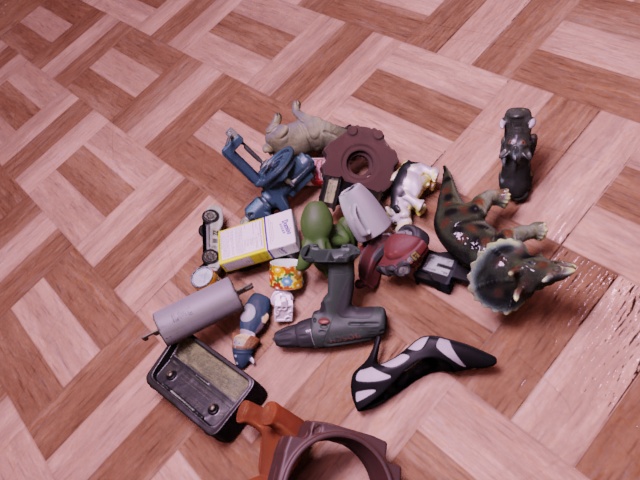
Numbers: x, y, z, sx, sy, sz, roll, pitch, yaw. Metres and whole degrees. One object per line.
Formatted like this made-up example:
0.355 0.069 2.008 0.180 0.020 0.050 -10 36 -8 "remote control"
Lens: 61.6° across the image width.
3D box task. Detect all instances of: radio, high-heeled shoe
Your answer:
-0.231 0.288 1.070 0.230 0.073 0.131 25 69 34 "radio"
0.175 0.246 0.945 0.249 0.086 0.145 3 65 26 "high-heeled shoe"

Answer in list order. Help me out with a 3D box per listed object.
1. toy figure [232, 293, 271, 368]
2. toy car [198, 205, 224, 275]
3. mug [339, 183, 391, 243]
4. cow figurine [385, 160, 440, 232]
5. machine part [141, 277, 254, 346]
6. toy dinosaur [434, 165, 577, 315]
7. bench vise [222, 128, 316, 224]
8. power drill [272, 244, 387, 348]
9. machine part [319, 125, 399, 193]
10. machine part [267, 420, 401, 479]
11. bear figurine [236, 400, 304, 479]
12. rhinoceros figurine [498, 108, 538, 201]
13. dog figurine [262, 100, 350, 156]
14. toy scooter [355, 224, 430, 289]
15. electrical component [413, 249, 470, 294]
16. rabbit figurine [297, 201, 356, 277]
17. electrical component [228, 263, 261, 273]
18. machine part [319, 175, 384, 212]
-0.148 0.187 1.118 0.064 0.058 0.154 -23 43 56 "toy figure"
-0.253 0.009 1.256 0.056 0.073 0.202 5 53 -19 "toy car"
0.081 -0.055 1.089 0.081 0.107 0.109 -27 11 30 "mug"
0.182 -0.090 1.147 0.098 0.068 0.167 26 78 14 "cow figurine"
-0.246 0.144 1.092 0.243 0.079 0.079 -25 53 -12 "machine part"
0.291 -0.010 1.003 0.192 0.131 0.405 -14 40 -27 "toy dinosaur"
-0.136 -0.144 1.205 0.223 0.240 0.129 -40 25 13 "bench vise"
0.009 0.113 1.028 0.232 0.086 0.207 -2 103 11 "power drill"
0.088 -0.166 1.202 0.179 0.056 0.179 0 89 -2 "machine part"
0.018 0.399 0.841 0.201 0.087 0.201 20 61 -10 "machine part"
-0.098 0.393 0.928 0.120 0.132 0.196 -15 44 50 "bear figurine"
0.387 -0.171 1.066 0.073 0.190 0.112 9 36 26 "rhinoceros figurine"
-0.024 -0.234 1.300 0.191 0.121 0.172 33 77 31 "dog figurine"
0.131 0.040 1.070 0.184 0.075 0.135 -5 49 55 "toy scooter"
0.250 0.062 1.050 0.119 0.047 0.075 14 65 26 "electrical component"
-0.002 -0.003 1.111 0.121 0.170 0.159 2 59 22 "rabbit figurine"
-0.172 0.028 1.233 0.102 0.045 0.078 -12 54 14 "electrical component"
0.067 -0.095 1.157 0.139 0.039 0.084 9 84 1 "machine part"
